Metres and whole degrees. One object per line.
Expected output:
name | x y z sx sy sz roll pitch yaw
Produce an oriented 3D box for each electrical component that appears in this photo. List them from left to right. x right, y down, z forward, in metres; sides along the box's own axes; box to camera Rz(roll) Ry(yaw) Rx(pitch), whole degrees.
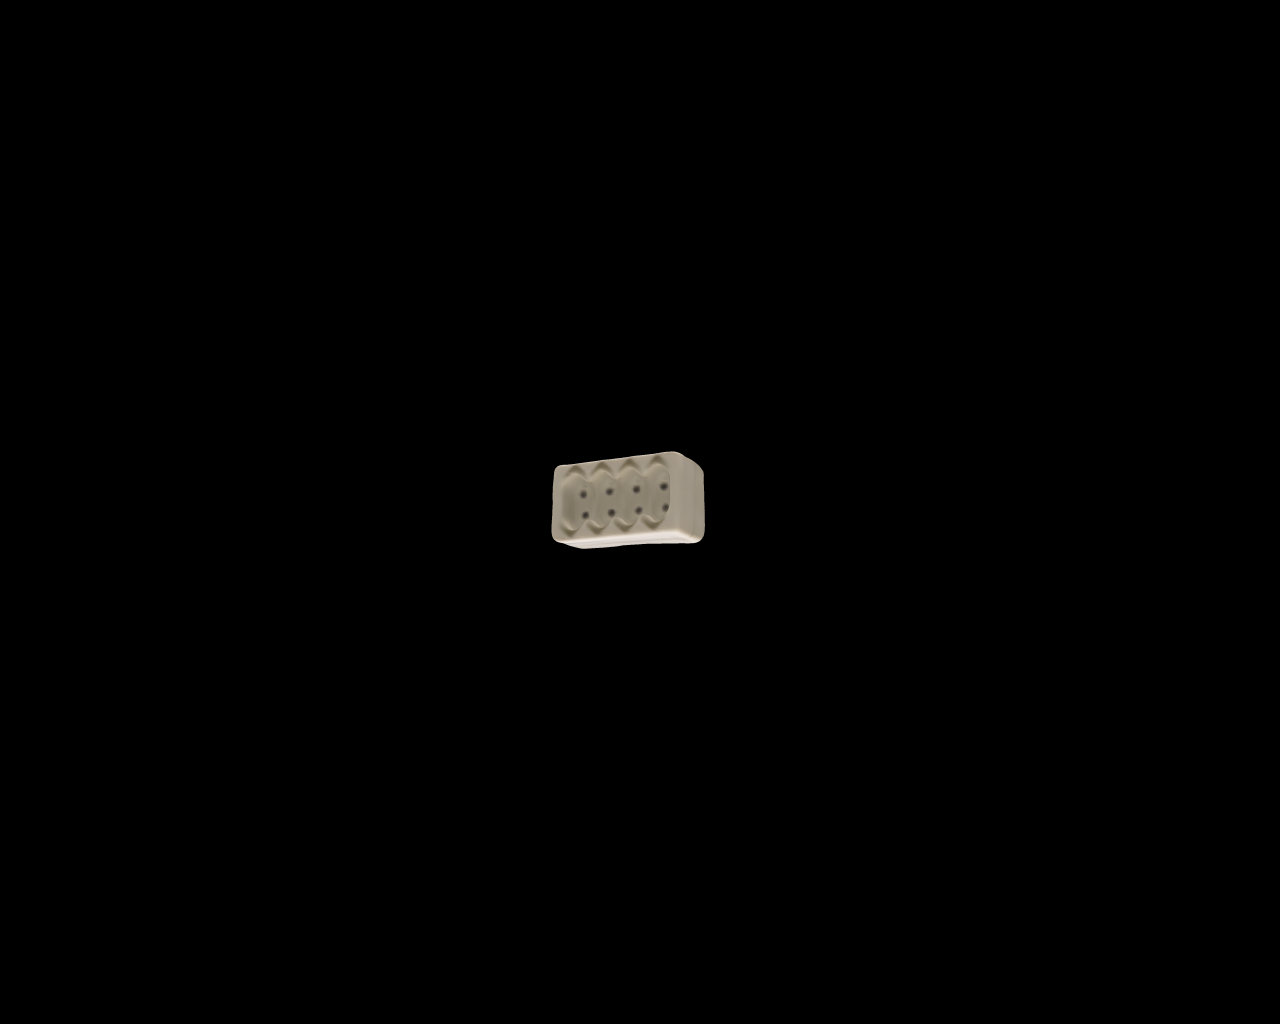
electrical component | 0.001 -0.003 0.650 0.083 0.047 0.075 -5 -11 24
